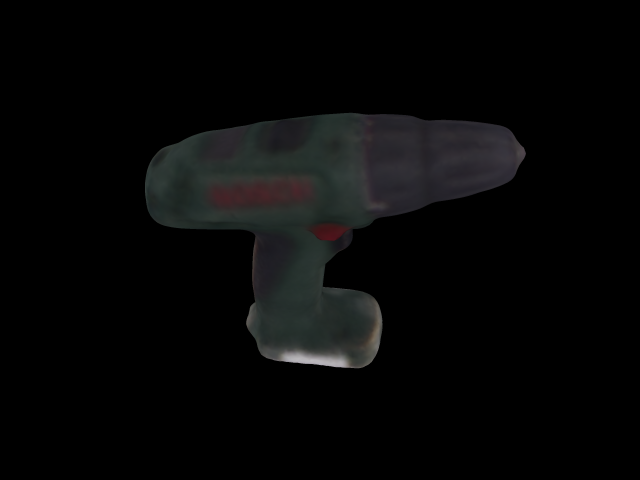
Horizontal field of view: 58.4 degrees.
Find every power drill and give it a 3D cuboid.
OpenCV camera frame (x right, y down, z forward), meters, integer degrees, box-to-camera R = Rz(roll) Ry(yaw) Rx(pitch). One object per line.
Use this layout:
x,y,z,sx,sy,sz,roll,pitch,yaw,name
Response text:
0.004,0.001,0.400,0.229,0.208,0.075,4,46,4,power drill
